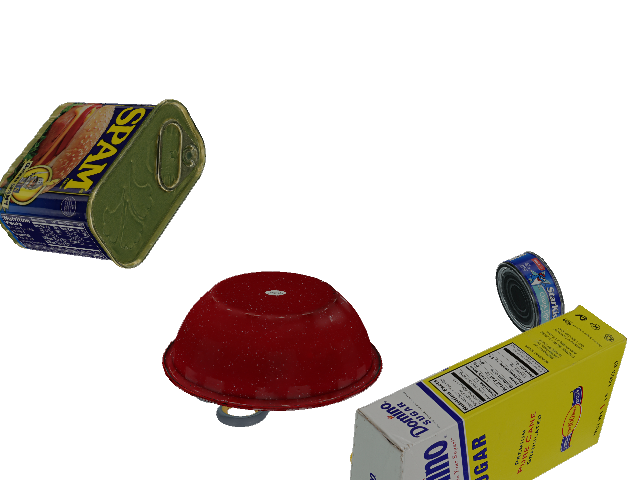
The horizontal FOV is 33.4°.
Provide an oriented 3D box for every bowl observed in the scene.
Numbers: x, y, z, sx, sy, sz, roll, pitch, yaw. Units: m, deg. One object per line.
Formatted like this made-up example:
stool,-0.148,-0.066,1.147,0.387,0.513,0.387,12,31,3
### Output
bowl,-0.034,0.063,0.774,0.162,0.055,0.162,2,18,-1

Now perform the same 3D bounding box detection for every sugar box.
sugar box,0.099,0.111,0.628,0.175,0.093,0.048,-22,42,-31

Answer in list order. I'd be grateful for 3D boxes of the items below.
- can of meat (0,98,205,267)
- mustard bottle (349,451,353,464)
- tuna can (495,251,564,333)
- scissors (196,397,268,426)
can of meat,-0.130,-0.037,0.627,0.084,0.102,0.057,6,-39,32
mustard bottle,0.095,0.234,0.973,0.096,0.058,0.192,-15,24,-37
tuna can,0.224,0.057,1.149,0.033,0.086,0.086,-20,5,-15
scissors,-0.038,0.177,1.189,0.201,0.016,0.096,3,24,-13
